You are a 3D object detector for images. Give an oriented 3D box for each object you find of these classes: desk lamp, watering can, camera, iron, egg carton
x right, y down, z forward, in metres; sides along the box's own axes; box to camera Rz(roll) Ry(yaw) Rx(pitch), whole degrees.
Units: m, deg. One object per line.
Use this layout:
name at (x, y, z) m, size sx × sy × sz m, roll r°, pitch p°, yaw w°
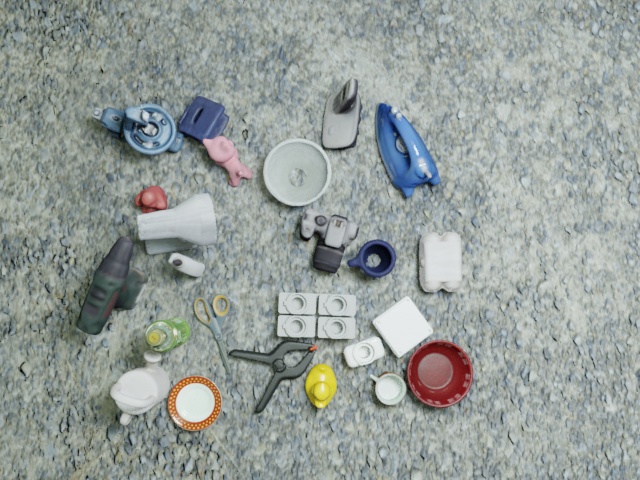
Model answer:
desk lamp at (-0.330, -0.030, 1.327) m, size 0.203 × 0.213 × 0.118 m, roll -10°, pitch 85°, yaw -3°
watering can at (-0.412, 0.336, 1.300) m, size 0.101 × 0.194 × 0.173 m, roll 2°, pitch 85°, yaw -2°
camera at (0.013, 0.005, 1.395) m, size 0.143 × 0.100 × 0.137 m, roll 16°, pitch 84°, yaw -1°
iron at (0.207, -0.243, 1.406) m, size 0.118 × 0.141 × 0.258 m, roll -25°, pitch 86°, yaw -4°
egg carton at (0.298, 0.055, 1.419) m, size 0.107 × 0.069 × 0.150 m, roll -2°, pitch 85°, yaw -2°

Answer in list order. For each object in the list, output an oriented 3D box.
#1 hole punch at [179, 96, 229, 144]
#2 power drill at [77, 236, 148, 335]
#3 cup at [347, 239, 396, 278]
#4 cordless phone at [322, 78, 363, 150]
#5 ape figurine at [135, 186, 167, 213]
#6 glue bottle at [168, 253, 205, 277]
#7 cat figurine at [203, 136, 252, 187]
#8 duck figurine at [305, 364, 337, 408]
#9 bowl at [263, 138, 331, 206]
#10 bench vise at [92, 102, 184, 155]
hole punch at (-0.292, -0.295, 1.414) m, size 0.101 × 0.091 × 0.109 m, roll 28°, pitch 84°, yaw 1°
power drill at (-0.467, 0.103, 1.312) m, size 0.075 × 0.208 × 0.230 m, roll 24°, pitch 84°, yaw 0°
cup at (0.121, 0.050, 1.399) m, size 0.118 × 0.095 × 0.092 m, roll -11°, pitch 85°, yaw -3°
cordless phone at (0.058, -0.303, 1.383) m, size 0.094 × 0.185 × 0.148 m, roll 4°, pitch 85°, yaw -2°
ape figurine at (-0.410, -0.098, 1.391) m, size 0.078 × 0.092 × 0.076 m, roll 29°, pitch 84°, yaw 1°
glue bottle at (-0.320, 0.055, 1.340) m, size 0.078 × 0.173 × 0.037 m, roll 26°, pitch 84°, yaw 1°
cat figurine at (-0.225, -0.200, 1.395) m, size 0.067 × 0.117 × 0.128 m, roll -37°, pitch 87°, yaw -5°
duck figurine at (0.004, 0.352, 1.371) m, size 0.077 × 0.086 × 0.105 m, roll 4°, pitch 85°, yaw -2°
bowl at (-0.056, -0.163, 1.421) m, size 0.167 × 0.074 × 0.167 m, roll 0°, pitch 85°, yaw -2°
bench vise at (-0.439, -0.265, 1.341) m, size 0.207 × 0.219 × 0.121 m, roll -1°, pitch 85°, yaw -2°
